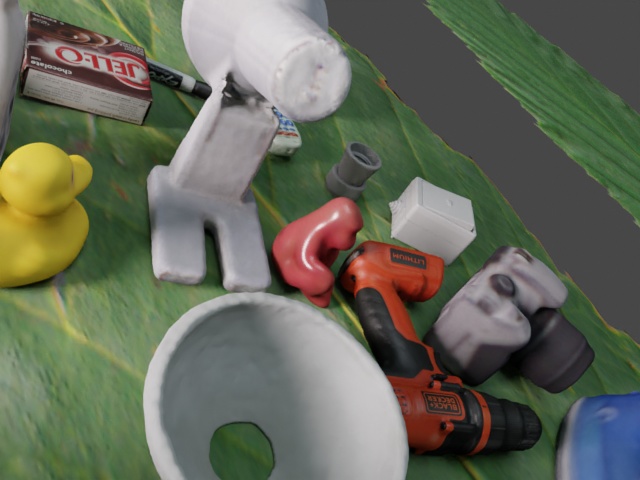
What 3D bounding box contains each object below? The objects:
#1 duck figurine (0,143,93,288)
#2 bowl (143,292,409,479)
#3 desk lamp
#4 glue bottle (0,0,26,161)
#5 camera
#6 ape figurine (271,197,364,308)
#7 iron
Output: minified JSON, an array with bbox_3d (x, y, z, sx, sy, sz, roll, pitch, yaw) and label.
[{"bbox_3d":[-0.194,-0.024,0.376,0.077,0.086,0.105,41,37,7],"label":"duck figurine"},{"bbox_3d":[-0.033,0.119,0.356,0.168,0.074,0.167,22,39,-18],"label":"bowl"},{"bbox_3d":[-0.056,-0.100,0.461,0.118,0.213,0.203,10,43,-30],"label":"desk lamp"},{"bbox_3d":[-0.224,-0.126,0.391,0.037,0.173,0.078,15,41,-26],"label":"glue bottle"},{"bbox_3d":[0.196,0.084,0.554,0.136,0.100,0.143,44,37,11],"label":"camera"},{"bbox_3d":[0.005,0.002,0.500,0.076,0.092,0.078,41,37,7],"label":"ape figurine"},{"bbox_3d":[0.278,0.200,0.457,0.119,0.141,0.258,28,37,-10],"label":"iron"}]
